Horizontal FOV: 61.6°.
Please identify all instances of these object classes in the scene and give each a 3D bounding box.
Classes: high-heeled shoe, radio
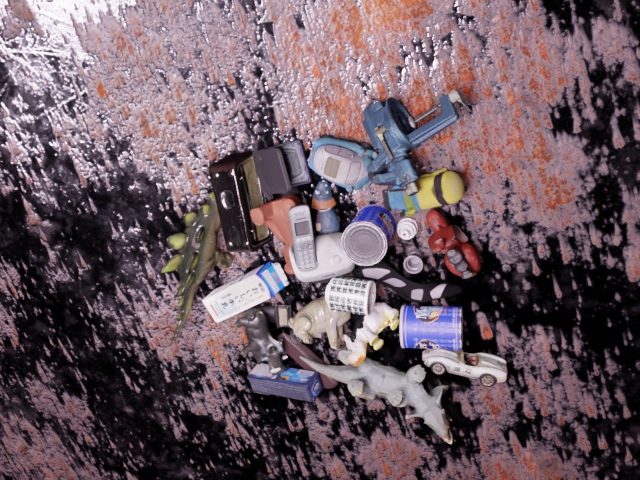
[{"bbox_3d":[0.204,0.078,1.273,0.249,0.086,0.145,-7,85,1],"label":"high-heeled shoe"},{"bbox_3d":[-0.187,-0.088,1.292,0.073,0.131,0.229,-4,107,21],"label":"radio"}]

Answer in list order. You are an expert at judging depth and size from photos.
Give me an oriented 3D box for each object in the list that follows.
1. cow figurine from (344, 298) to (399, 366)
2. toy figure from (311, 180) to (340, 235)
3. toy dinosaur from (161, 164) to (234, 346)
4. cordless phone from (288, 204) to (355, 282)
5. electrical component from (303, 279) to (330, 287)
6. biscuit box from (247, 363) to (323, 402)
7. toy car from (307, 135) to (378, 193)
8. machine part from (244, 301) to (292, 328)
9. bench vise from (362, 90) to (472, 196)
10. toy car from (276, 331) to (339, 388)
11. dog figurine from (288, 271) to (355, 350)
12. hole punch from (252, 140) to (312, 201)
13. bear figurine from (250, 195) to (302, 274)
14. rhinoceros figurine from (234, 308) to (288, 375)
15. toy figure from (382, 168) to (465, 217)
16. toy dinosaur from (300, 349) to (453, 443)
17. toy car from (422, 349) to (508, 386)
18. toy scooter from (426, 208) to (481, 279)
[{"bbox_3d":[0.110,0.220,1.301,0.098,0.167,0.068,34,162,32],"label":"cow figurine"},{"bbox_3d":[0.012,-0.068,1.276,0.058,0.064,0.154,-1,110,27],"label":"toy figure"},{"bbox_3d":[-0.306,0.040,1.337,0.105,0.198,0.470,18,111,18],"label":"toy dinosaur"},{"bbox_3d":[-0.002,-0.004,1.218,0.147,0.089,0.184,-12,116,-10],"label":"cordless phone"},{"bbox_3d":[-0.004,0.088,1.334,0.063,0.021,0.094,3,143,-28],"label":"electrical component"},{"bbox_3d":[-0.094,0.380,1.441,0.203,0.059,0.062,1,120,32],"label":"biscuit box"},{"bbox_3d":[0.045,-0.173,1.208,0.162,0.103,0.109,22,113,7],"label":"toy car"},{"bbox_3d":[-0.138,0.198,1.432,0.139,0.039,0.084,0,117,15],"label":"machine part"},{"bbox_3d":[0.194,-0.216,1.115,0.241,0.128,0.223,-30,65,31],"label":"bench vise"},{"bbox_3d":[-0.030,0.316,1.432,0.202,0.053,0.089,43,136,0],"label":"toy car"},{"bbox_3d":[0.012,0.157,1.346,0.172,0.121,0.190,10,99,4],"label":"dog figurine"},{"bbox_3d":[-0.090,-0.172,1.269,0.116,0.092,0.142,3,116,47],"label":"hole punch"},{"bbox_3d":[-0.073,-0.004,1.291,0.120,0.132,0.195,-11,99,18],"label":"bear figurine"},{"bbox_3d":[-0.146,0.262,1.394,0.112,0.073,0.190,-14,106,23],"label":"rhinoceros figurine"},{"bbox_3d":[0.227,-0.100,1.184,0.180,0.089,0.082,-9,111,17],"label":"toy figure"},{"bbox_3d":[0.159,0.362,1.351,0.405,0.131,0.192,17,158,28],"label":"toy dinosaur"},{"bbox_3d":[0.348,0.297,1.297,0.202,0.073,0.056,11,115,13],"label":"toy car"},{"bbox_3d":[0.291,0.019,1.182,0.075,0.135,0.183,-34,98,23],"label":"toy scooter"}]
